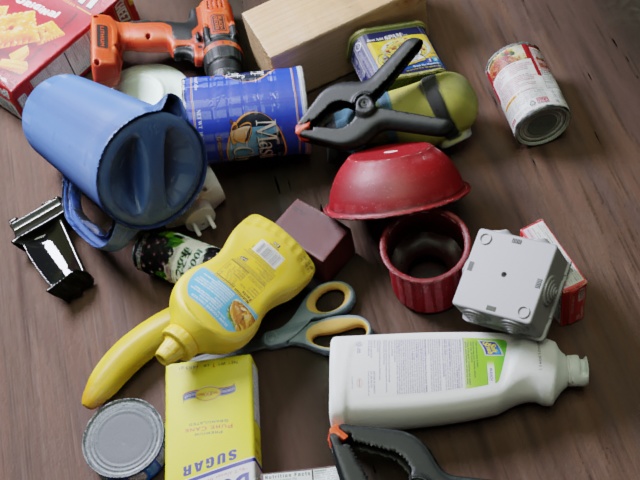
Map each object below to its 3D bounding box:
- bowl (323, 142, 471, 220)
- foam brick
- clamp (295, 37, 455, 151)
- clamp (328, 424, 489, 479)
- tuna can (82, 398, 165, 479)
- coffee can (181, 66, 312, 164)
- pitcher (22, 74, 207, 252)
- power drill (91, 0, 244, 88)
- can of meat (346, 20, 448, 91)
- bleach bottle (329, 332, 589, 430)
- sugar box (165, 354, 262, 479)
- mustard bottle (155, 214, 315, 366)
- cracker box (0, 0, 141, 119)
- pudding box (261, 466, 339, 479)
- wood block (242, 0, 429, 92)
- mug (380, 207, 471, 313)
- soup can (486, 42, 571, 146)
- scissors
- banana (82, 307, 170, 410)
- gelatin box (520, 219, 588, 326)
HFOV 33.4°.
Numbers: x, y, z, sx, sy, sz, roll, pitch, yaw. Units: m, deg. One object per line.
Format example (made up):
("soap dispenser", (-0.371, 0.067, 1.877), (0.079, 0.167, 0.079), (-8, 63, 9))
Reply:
("bowl", (0.079, -0.069, 1.144), (0.162, 0.055, 0.162), (-9, 14, 2))
("foam brick", (-0.008, 0.001, 1.173), (0.078, 0.051, 0.053), (31, 67, 26))
("clamp", (0.054, -0.155, 1.172), (0.171, 0.039, 0.120), (-11, 66, 6))
("clamp", (0.087, 0.248, 0.984), (0.210, 0.036, 0.164), (29, 61, 13))
("tuna can", (-0.196, 0.207, 1.088), (0.086, 0.034, 0.086), (-5, 57, 7))
("coffee can", (-0.085, -0.144, 1.239), (0.140, 0.103, 0.103), (-6, 57, -3))
("pitcher", (-0.248, -0.101, 1.214), (0.149, 0.145, 0.243), (-34, 37, -23))
("power drill", (-0.190, -0.230, 1.334), (0.187, 0.057, 0.184), (-5, 49, -8))
("can of meat", (0.094, -0.209, 1.276), (0.102, 0.057, 0.084), (-12, 57, -17))
("bleach bottle", (0.137, 0.140, 1.053), (0.251, 0.068, 0.102), (-2, 57, 6))
("sugar box", (-0.106, 0.206, 1.065), (0.093, 0.048, 0.176), (-9, 56, 5))
("mustard bottle", (-0.098, 0.062, 1.104), (0.096, 0.058, 0.191), (42, 58, 6))
("cracker box", (-0.370, -0.275, 1.404), (0.164, 0.072, 0.213), (33, 68, 26))
("pudding box", (-0.008, 0.273, 1.009), (0.090, 0.039, 0.113), (-8, 55, 5))
("wood block", (0.020, -0.265, 1.314), (0.206, 0.091, 0.090), (-26, 57, -6))
("mug", (0.107, 0.016, 1.124), (0.093, 0.081, 0.117), (-29, 57, -8))
("soup can", (0.239, -0.168, 1.225), (0.068, 0.068, 0.102), (-16, 57, 0))
("scissors", (-0.043, 0.090, 1.145), (0.202, 0.016, 0.096), (-3, 56, 9))
("banana", (-0.171, 0.110, 1.138), (0.197, 0.037, 0.070), (-27, 42, -4))
("gelatin box", (0.239, 0.034, 1.095), (0.030, 0.073, 0.089), (-25, 56, -7))
